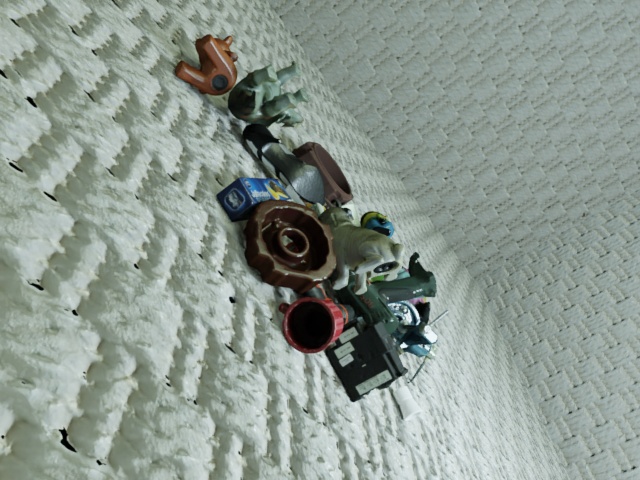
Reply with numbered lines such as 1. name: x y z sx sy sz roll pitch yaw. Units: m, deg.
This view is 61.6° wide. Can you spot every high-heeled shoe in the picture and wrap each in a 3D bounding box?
1. high-heeled shoe: -0.090 -0.173 1.286 0.145 0.086 0.248 18 -30 48

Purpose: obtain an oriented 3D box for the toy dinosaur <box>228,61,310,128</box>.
1. toy dinosaur: -0.143 -0.323 1.247 0.131 0.192 0.405 64 23 -3

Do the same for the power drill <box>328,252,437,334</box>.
1. power drill: 0.138 0.094 1.189 0.232 0.207 0.085 56 -30 39

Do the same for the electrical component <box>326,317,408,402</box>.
1. electrical component: 0.082 0.214 0.998 0.134 0.115 0.058 62 16 11

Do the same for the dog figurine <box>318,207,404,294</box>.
1. dog figurine: 0.079 -0.008 1.086 0.121 0.172 0.190 30 40 -55

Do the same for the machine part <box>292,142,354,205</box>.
1. machine part: 0.006 -0.179 1.537 0.201 0.087 0.201 57 16 3

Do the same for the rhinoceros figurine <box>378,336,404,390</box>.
1. rhinoceros figurine: 0.121 0.246 1.117 0.112 0.073 0.190 56 17 -9

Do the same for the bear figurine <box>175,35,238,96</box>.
1. bear figurine: -0.249 -0.411 1.205 0.131 0.120 0.196 35 26 -42

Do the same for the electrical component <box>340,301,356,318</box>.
1. electrical component: 0.076 0.139 1.241 0.078 0.045 0.102 8 41 -30

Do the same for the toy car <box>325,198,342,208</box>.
1. toy car: 0.047 -0.030 1.390 0.089 0.053 0.202 -13 69 -36

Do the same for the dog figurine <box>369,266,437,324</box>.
1. dog figurine: 0.179 0.128 1.384 0.108 0.219 0.191 -71 170 -68

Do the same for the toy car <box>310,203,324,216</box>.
1. toy car: -0.003 -0.004 1.221 0.056 0.073 0.202 46 20 -41

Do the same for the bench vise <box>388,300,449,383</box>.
1. bench vise: 0.208 0.217 1.247 0.223 0.129 0.240 48 -18 -7

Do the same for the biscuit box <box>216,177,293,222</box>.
1. biscuit box: -0.123 -0.081 1.051 0.059 0.063 0.202 57 17 4

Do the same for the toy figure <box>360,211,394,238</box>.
1. toy figure: 0.155 -0.034 1.469 0.089 0.082 0.180 41 13 -5

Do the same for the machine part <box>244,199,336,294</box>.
1. machine part: -0.055 0.010 0.971 0.179 0.056 0.179 18 51 -24
